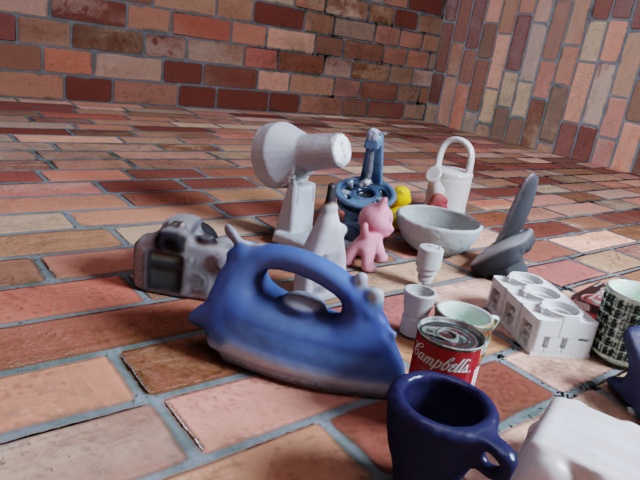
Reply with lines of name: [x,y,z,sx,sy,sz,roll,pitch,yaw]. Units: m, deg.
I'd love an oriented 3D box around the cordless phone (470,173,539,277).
cordless phone: [0.341,-0.026,1.025,0.094,0.185,0.148,16,20,22]

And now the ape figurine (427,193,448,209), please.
ape figurine: [0.245,-0.054,1.211,0.076,0.092,0.078,15,20,18]

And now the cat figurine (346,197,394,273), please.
cat figurine: [0.090,-0.018,0.999,0.067,0.118,0.128,15,20,18]

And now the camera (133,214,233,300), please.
camera: [-0.175,0.012,0.818,0.143,0.101,0.137,10,19,3]

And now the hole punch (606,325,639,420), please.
hole punch: [0.409,0.159,0.660,0.108,0.091,0.101,7,19,-5]

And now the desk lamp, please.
desk lamp: [-0.027,-0.097,1.029,0.202,0.213,0.118,21,22,32]

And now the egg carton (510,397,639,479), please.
egg carton: [0.229,0.199,0.496,0.107,0.069,0.151,19,21,29]

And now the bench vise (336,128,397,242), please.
bench vise: [0.088,-0.119,1.134,0.121,0.220,0.207,7,19,-5]

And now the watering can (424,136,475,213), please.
watering can: [0.306,-0.145,1.347,0.100,0.194,0.173,14,19,16]

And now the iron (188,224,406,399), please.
iron: [-0.012,0.075,0.643,0.257,0.141,0.119,14,19,16]

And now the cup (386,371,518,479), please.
cup: [0.103,0.176,0.468,0.092,0.095,0.117,-7,24,-38]

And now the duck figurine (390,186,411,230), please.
duck figurine: [0.172,-0.073,1.246,0.077,0.086,0.104,9,19,2]

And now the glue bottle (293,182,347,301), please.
glue bottle: [0.007,0.003,0.812,0.078,0.173,0.037,-7,24,-38]

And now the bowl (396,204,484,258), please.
bowl: [0.224,-0.011,1.103,0.167,0.075,0.167,8,19,-2]
